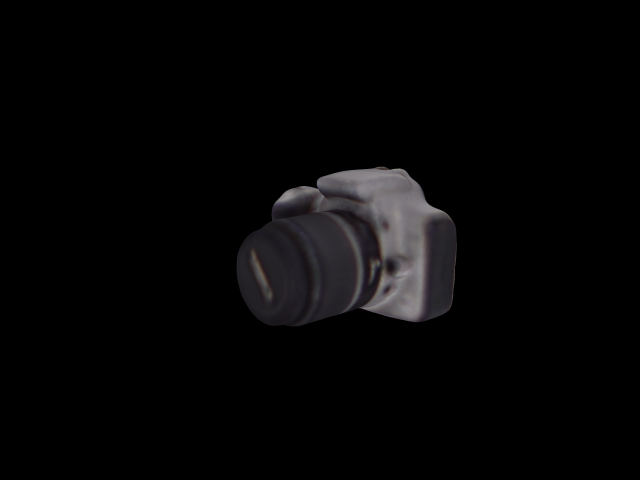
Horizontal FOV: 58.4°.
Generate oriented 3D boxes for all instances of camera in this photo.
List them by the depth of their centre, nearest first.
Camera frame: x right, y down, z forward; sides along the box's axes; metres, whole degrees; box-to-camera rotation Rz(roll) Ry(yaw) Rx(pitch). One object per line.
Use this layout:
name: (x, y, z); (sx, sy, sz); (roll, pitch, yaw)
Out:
camera: (0.004, 0.001, 0.400); (0.137, 0.101, 0.142); (-11, 16, -41)
